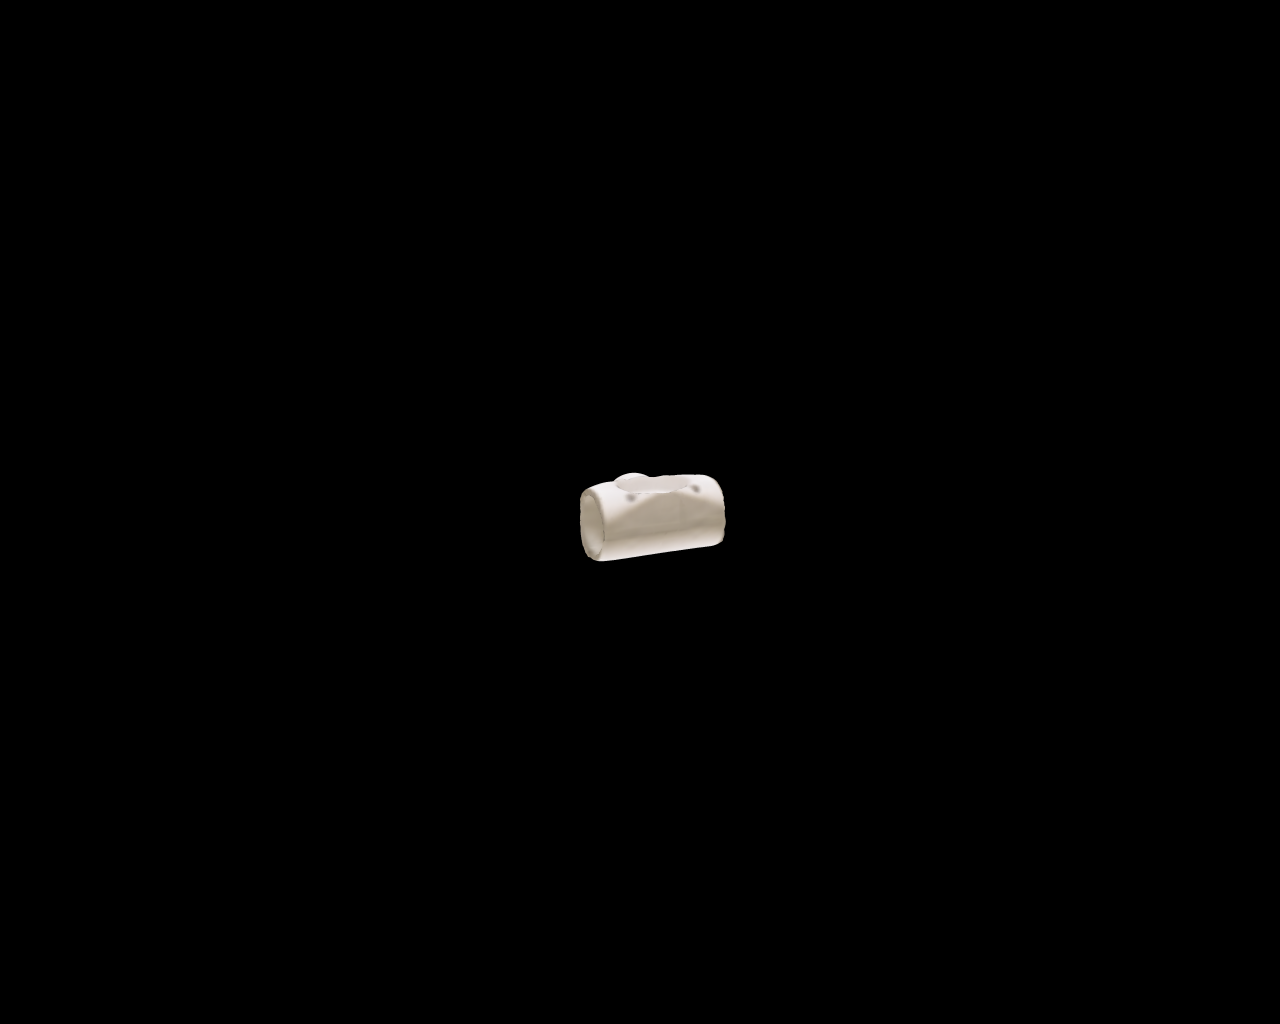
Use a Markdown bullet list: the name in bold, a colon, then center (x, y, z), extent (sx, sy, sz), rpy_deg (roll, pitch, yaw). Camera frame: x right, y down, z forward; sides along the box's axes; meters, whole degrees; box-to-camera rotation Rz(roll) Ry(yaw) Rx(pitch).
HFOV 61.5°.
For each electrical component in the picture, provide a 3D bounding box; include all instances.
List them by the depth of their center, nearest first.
- **electrical component**: center (0.001, -0.003, 0.650), extent (0.077, 0.044, 0.079), rpy_deg (-7, 20, -20)
